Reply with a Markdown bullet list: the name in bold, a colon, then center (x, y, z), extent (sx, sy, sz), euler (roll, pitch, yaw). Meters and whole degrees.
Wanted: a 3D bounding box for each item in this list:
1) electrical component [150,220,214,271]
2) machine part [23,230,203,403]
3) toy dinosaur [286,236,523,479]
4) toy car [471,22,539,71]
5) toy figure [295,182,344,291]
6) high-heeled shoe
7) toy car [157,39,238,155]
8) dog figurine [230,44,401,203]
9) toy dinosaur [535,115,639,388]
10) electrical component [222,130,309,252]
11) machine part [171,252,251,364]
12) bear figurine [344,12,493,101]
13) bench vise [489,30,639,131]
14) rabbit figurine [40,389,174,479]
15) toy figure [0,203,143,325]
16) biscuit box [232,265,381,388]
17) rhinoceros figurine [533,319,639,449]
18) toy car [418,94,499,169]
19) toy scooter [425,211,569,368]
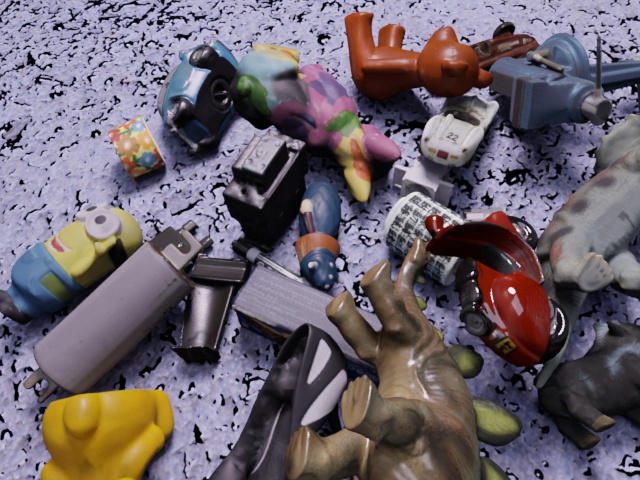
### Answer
- **electrical component**: center (-0.188, 0.016, 0.691), extent (0.094, 0.021, 0.063), euler (-40, 65, -20)
- **machine part**: center (-0.226, 0.086, 0.599), extent (0.243, 0.079, 0.079), euler (-44, 66, -8)
- **toy dinosaur**: center (0.082, 0.178, 0.442), extent (0.198, 0.105, 0.471), euler (31, 46, -17)
- **toy car**: center (0.254, -0.286, 0.838), extent (0.202, 0.053, 0.089), euler (-22, 57, -9)
- **toy figure**: center (0.001, -0.002, 0.670), extent (0.064, 0.057, 0.154), euler (14, 54, -14)
- **high-heeled shoe**: center (-0.065, 0.192, 0.502), extent (0.249, 0.145, 0.086), euler (-33, 29, -29)
- **toy car**: center (-0.184, -0.206, 0.790), extent (0.103, 0.109, 0.161), euler (10, 69, 35)
- **dog figurine**: center (0.003, -0.149, 0.706), extent (0.219, 0.191, 0.108), euler (49, 116, 29)
- **toy dinosaur**: center (0.330, -0.013, 0.621), extent (0.405, 0.192, 0.131), euler (-42, 93, -5)
- **electrical component**: center (-0.064, -0.066, 0.670), extent (0.058, 0.134, 0.115), euler (21, 64, 15)
- **machine part**: center (-0.130, 0.079, 0.641), extent (0.084, 0.039, 0.139), euler (11, 58, 3)
- **bear figurine**: center (0.136, -0.260, 0.752), extent (0.196, 0.120, 0.131), euler (4, 95, 47)
- **bench vise**: center (0.353, -0.214, 0.723), extent (0.241, 0.128, 0.224), euler (-12, 19, -11)
- **rabbit figurine**: center (-0.198, 0.230, 0.501), extent (0.122, 0.162, 0.173), euler (0, 76, -16)
- **toy figure**: center (-0.304, 0.027, 0.657), extent (0.180, 0.089, 0.082), euler (-43, 77, -12)
- **biscuit box**: center (0.004, 0.101, 0.607), extent (0.203, 0.059, 0.063), euler (22, 61, 16)
- **rhinoceros figurine**: center (0.319, 0.139, 0.567), extent (0.190, 0.073, 0.112), euler (-23, 49, -9)
- **toy car**: center (0.192, -0.157, 0.733), extent (0.074, 0.056, 0.202), euler (22, 41, 16)
- **toy scooter**: center (0.167, 0.034, 0.539), extent (0.135, 0.075, 0.184), euler (19, 48, -18)
